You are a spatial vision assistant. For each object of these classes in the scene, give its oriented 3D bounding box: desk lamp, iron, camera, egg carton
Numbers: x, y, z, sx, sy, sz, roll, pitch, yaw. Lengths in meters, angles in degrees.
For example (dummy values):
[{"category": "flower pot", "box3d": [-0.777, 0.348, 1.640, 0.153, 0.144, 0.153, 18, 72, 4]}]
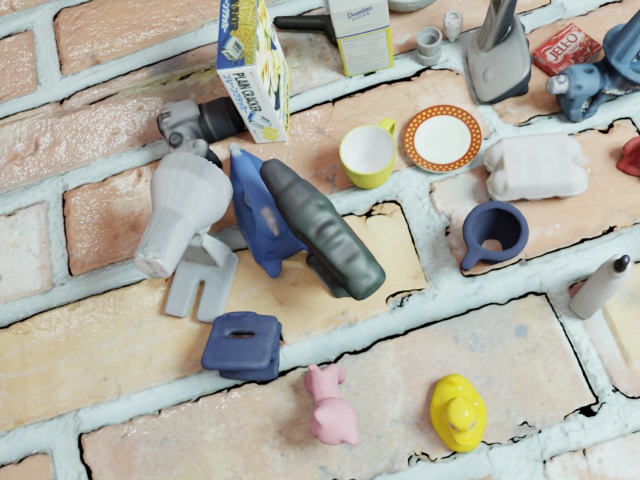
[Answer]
[{"category": "desk lamp", "box3d": [-0.197, 0.002, 0.866, 0.117, 0.214, 0.203, 8, 71, 14]}, {"category": "iron", "box3d": [-0.100, -0.076, 0.917, 0.118, 0.142, 0.258, -30, 67, -2]}, {"category": "camera", "box3d": [-0.204, -0.194, 1.005, 0.137, 0.101, 0.143, -20, 67, 3]}, {"category": "egg carton", "box3d": [0.332, -0.110, 0.889, 0.150, 0.069, 0.107, -5, 68, 9]}]

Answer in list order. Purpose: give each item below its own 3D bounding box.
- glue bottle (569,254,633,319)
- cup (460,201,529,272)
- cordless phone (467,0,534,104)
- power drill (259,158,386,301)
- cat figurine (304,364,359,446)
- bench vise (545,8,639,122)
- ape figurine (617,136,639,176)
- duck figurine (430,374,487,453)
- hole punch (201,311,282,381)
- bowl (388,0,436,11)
[{"category": "glue bottle", "box3d": [0.381, 0.052, 0.761, 0.037, 0.173, 0.078, 39, 80, 22]}, {"category": "cup", "box3d": [0.247, 0.011, 0.844, 0.091, 0.095, 0.118, 38, 80, 21]}, {"category": "cordless phone", "box3d": [0.293, -0.323, 0.916, 0.094, 0.185, 0.147, -11, 67, 7]}, {"category": "power drill", "box3d": [0.008, 0.003, 0.830, 0.075, 0.209, 0.229, -40, 67, -6]}, {"category": "cat figurine", "box3d": [0.012, 0.230, 0.791, 0.067, 0.118, 0.127, -22, 67, 2]}, {"category": "bench vise", "box3d": [0.452, -0.267, 0.845, 0.207, 0.220, 0.121, -35, 67, -4]}, {"category": "ape figurine", "box3d": [0.498, -0.131, 0.854, 0.076, 0.092, 0.077, -19, 67, 3]}, {"category": "duck figurine", "box3d": [0.188, 0.232, 0.775, 0.077, 0.086, 0.104, -9, 68, 7]}, {"category": "hole punch", "box3d": [-0.117, 0.155, 0.859, 0.108, 0.091, 0.101, -2, 69, 10]}, {"category": "bowl", "box3d": [0.166, -0.483, 1.062, 0.167, 0.075, 0.167, -4, 69, 9]}]
